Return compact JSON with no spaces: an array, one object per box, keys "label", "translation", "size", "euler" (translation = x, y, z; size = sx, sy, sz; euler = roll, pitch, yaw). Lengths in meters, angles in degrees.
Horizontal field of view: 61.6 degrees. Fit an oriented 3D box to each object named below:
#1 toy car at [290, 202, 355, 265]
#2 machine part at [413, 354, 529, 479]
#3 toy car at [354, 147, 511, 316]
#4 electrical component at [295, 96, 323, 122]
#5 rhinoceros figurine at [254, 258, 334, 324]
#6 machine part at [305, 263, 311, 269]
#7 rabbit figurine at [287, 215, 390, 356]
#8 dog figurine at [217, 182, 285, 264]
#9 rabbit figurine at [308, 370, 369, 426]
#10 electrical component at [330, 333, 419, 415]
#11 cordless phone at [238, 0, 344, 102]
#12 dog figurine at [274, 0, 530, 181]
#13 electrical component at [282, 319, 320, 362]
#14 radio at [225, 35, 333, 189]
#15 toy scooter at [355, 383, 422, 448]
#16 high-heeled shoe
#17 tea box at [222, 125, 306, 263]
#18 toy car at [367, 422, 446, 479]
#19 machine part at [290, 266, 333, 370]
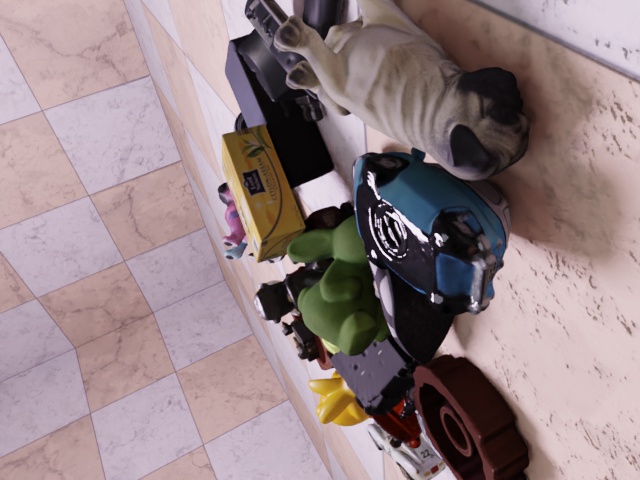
[{"label":"toy car","translation":[-0.002,-0.003,0.850],"size":[0.202,0.089,0.053],"euler":[117,131,-69]},{"label":"machine part","translation":[0.180,0.227,0.659],"size":[0.179,0.056,0.179],"euler":[58,162,30]},{"label":"toy car","translation":[0.102,-0.018,0.449],"size":[0.162,0.103,0.109],"euler":[40,148,46]},{"label":"electrical component","translation":[-0.021,-0.207,0.730],"size":[0.063,0.021,0.093],"euler":[32,144,65]},{"label":"rhinoceros figurine","translation":[-0.013,0.065,0.820],"size":[0.112,0.190,0.073],"euler":[-13,98,56]},{"label":"machine part","translation":[-0.007,0.035,0.981],"size":[0.039,0.084,0.139],"euler":[37,-163,-41]},{"label":"rabbit figurine","translation":[0.043,0.037,0.705],"size":[0.159,0.121,0.170],"euler":[29,110,35]},{"label":"dog figurine","translation":[-0.155,-0.066,1.272],"size":[0.108,0.192,0.219],"euler":[91,-175,-65]},{"label":"rabbit figurine","translation":[0.058,0.279,1.020],"size":[0.173,0.162,0.122],"euler":[-57,44,52]},{"label":"electrical component","translation":[0.080,0.167,0.779],"size":[0.058,0.115,0.134],"euler":[23,-161,-45]},{"label":"cordless phone","translation":[-0.026,-0.261,0.596],"size":[0.147,0.089,0.184],"euler":[58,152,27]},{"label":"dog figurine","translation":[0.074,-0.114,0.441],"size":[0.190,0.121,0.172],"euler":[46,-164,8]},{"label":"electrical component","translation":[-0.038,0.192,1.032],"size":[0.102,0.045,0.078],"euler":[49,156,47]},{"label":"radio","translation":[-0.069,-0.189,0.827],"size":[0.229,0.073,0.131],"euler":[68,166,-3]},{"label":"toy scooter","translation":[0.120,0.258,0.857],"size":[0.135,0.075,0.183],"euler":[46,148,31]},{"label":"high-heeled shoe","translation":[0.084,0.024,0.626],"size":[0.145,0.086,0.248],"euler":[-130,27,-51]},{"label":"tea box","translation":[-0.084,-0.064,0.765],"size":[0.098,0.068,0.169],"euler":[118,134,-67]},{"label":"toy car","translation":[0.145,0.347,0.927],"size":[0.056,0.073,0.202],"euler":[66,165,-14]},{"label":"machine part","translation":[0.006,0.151,1.073],"size":[0.201,0.087,0.201],"euler":[62,163,11]}]
